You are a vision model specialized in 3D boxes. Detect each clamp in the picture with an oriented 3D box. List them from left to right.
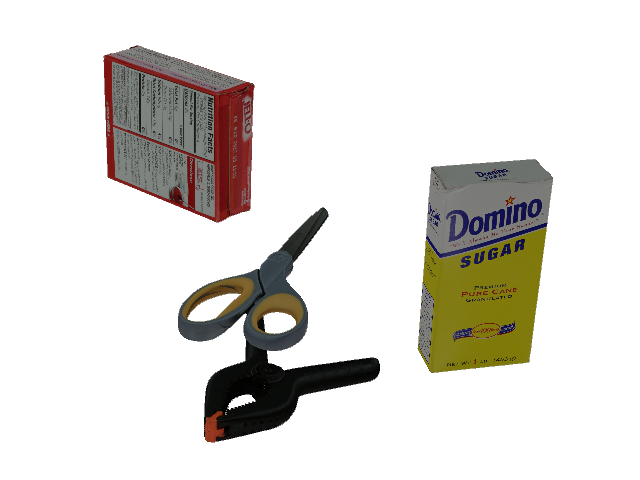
[{"bbox_3d":[-0.043,0.147,1.098,0.165,0.036,0.209,15,29,20],"label":"clamp"}]

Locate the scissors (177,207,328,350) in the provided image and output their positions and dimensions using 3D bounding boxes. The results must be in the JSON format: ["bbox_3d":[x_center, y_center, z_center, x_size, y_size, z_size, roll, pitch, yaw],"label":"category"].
[{"bbox_3d":[-0.019,0.027,0.774,0.096,0.016,0.201,21,35,30],"label":"scissors"}]

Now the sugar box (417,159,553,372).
[{"bbox_3d":[0.135,0.023,0.887,0.093,0.176,0.048,-6,30,-11],"label":"sugar box"}]

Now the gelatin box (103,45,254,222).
[{"bbox_3d":[-0.077,-0.058,0.576,0.089,0.073,0.030,22,32,31],"label":"gelatin box"}]
